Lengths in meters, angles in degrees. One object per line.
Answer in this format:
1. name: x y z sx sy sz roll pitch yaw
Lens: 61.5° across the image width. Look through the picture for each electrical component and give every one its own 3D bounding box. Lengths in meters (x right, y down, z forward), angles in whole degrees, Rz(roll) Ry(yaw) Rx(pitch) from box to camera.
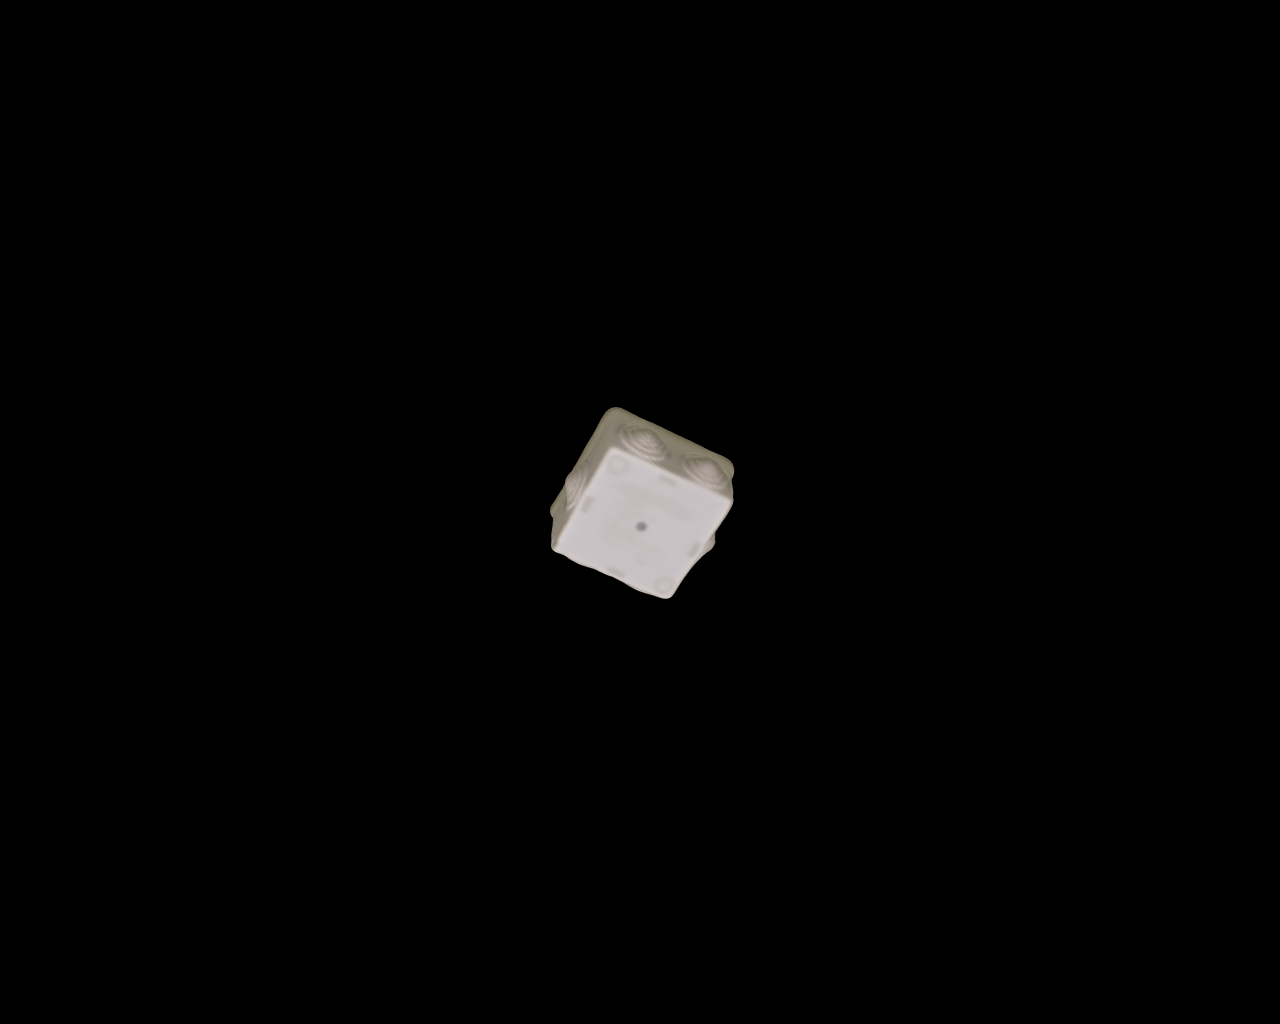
1. electrical component: 0.001 -0.003 0.650 0.100 0.099 0.048 25 27 -14
